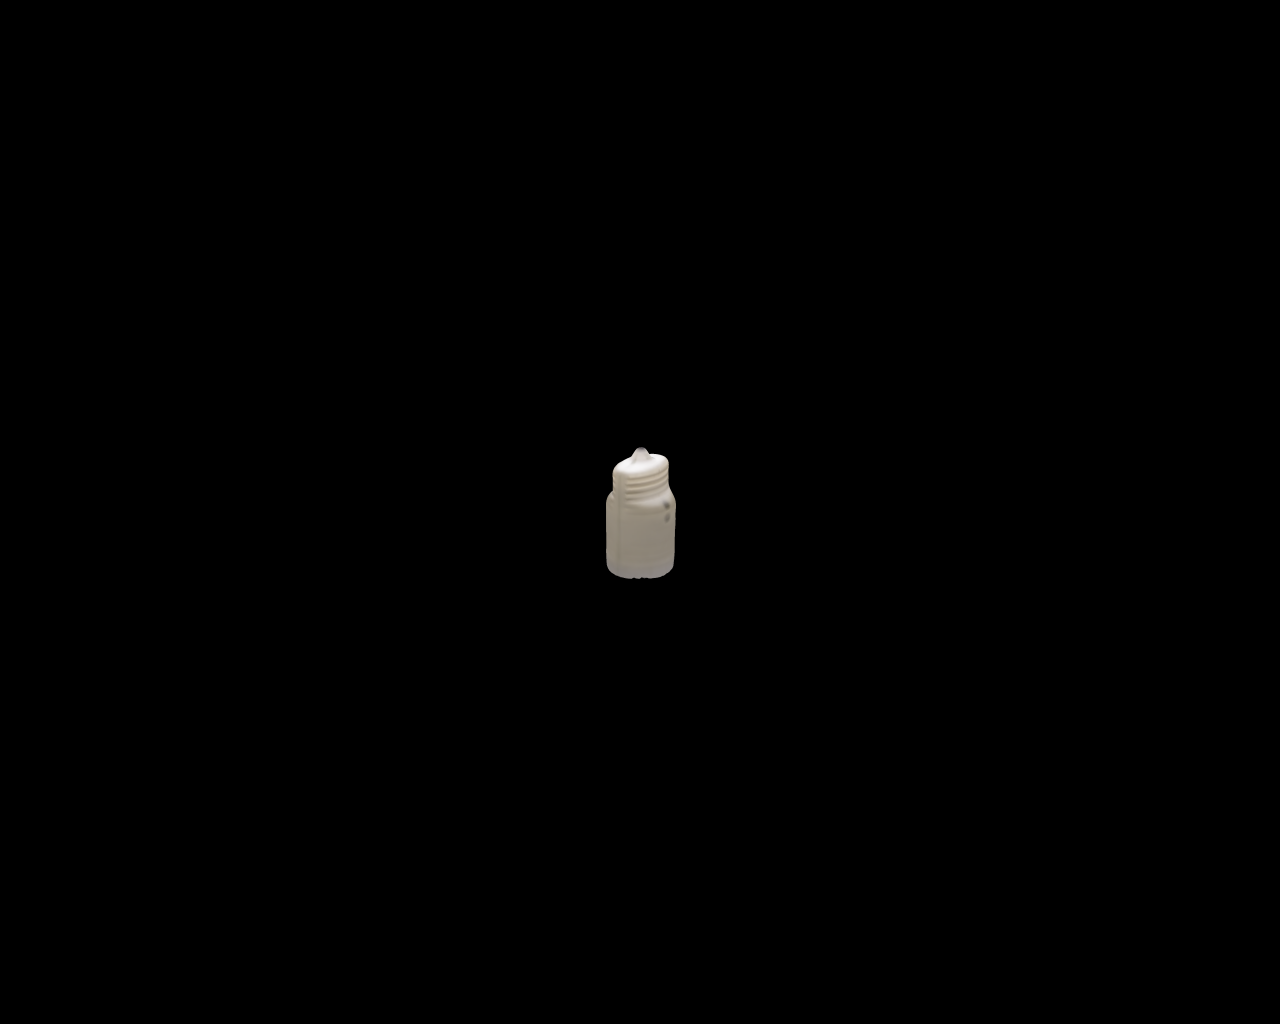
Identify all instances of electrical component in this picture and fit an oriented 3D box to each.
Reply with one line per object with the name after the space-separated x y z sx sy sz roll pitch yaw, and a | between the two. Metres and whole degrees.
0.001 -0.003 0.650 0.043 0.080 0.043 0 22 0 | electrical component
